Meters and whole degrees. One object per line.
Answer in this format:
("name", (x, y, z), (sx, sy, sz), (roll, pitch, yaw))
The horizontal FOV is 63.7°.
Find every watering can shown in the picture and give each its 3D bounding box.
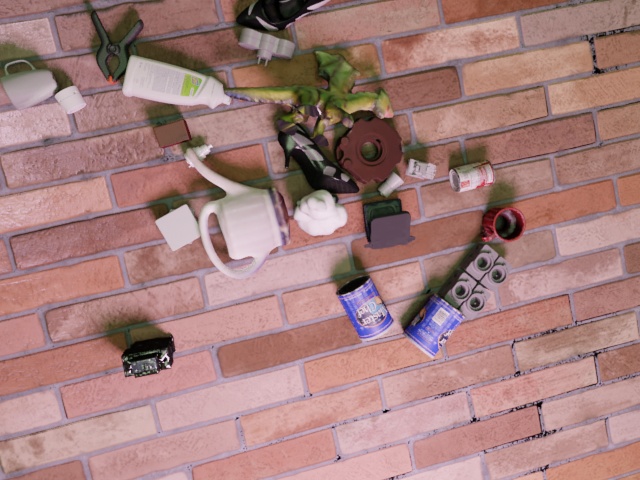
("watering can", (-0.198, -0.080, 1.285), (0.225, 0.104, 0.346), (-15, 97, -11))

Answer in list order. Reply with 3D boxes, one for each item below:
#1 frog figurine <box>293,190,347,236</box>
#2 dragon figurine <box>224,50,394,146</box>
("frog figurine", (0.004, -0.065, 1.292), (0.137, 0.160, 0.122), (12, 95, -9))
("dragon figurine", (-0.008, -0.378, 1.289), (0.410, 0.120, 0.248), (22, 60, -2))
